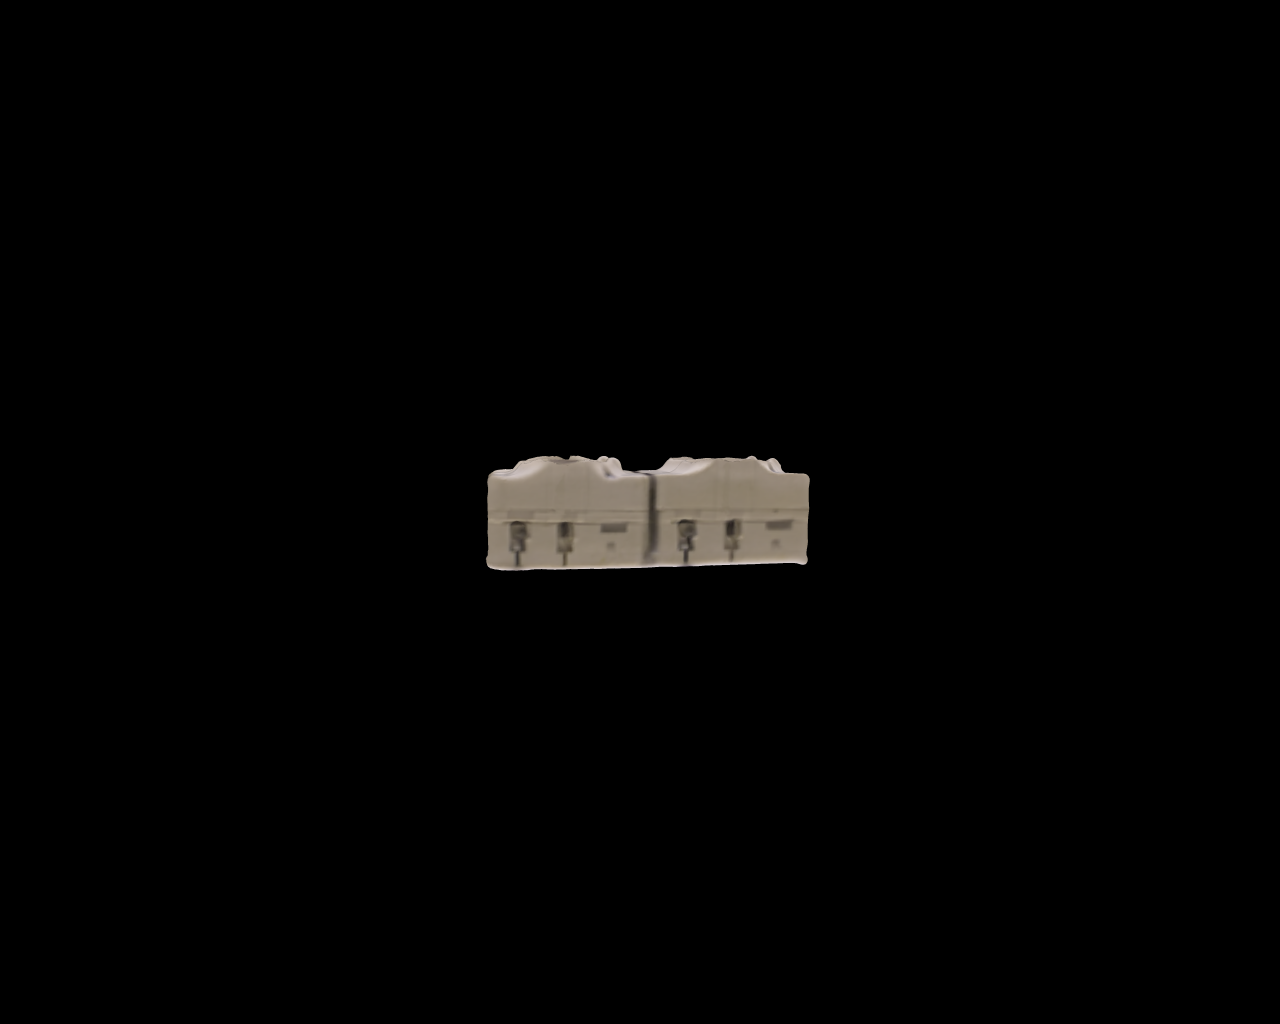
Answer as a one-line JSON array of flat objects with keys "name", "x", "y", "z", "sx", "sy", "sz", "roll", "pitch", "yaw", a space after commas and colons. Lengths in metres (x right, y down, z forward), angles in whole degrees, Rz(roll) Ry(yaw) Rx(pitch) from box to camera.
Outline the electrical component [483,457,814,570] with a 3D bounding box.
[{"name": "electrical component", "x": 0.001, "y": -0.003, "z": 0.650, "sx": 0.186, "sy": 0.060, "sz": 0.105, "roll": 0, "pitch": 4, "yaw": -7}]
